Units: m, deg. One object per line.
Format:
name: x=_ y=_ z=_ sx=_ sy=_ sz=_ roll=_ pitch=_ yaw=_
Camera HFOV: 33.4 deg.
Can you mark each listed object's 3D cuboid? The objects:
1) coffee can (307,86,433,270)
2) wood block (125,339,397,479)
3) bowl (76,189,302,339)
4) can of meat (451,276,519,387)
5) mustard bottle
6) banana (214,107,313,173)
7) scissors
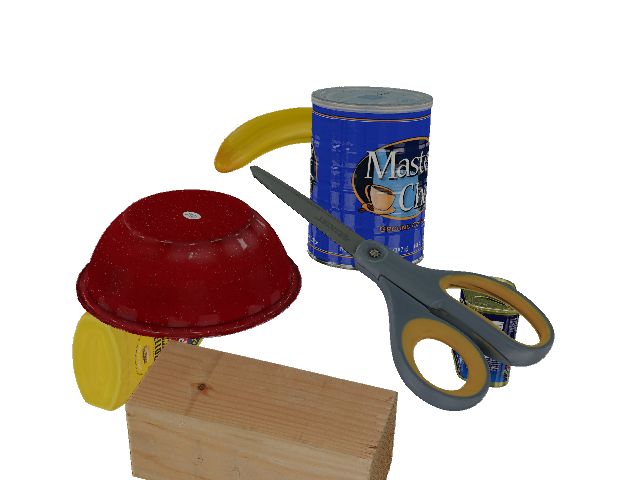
coffee can: x=0.041 y=-0.055 z=0.916 sx=0.103 sy=0.140 sz=0.103 roll=2 pitch=16 yaw=-1
wood block: x=-0.047 y=0.162 z=0.894 sx=0.206 sy=0.090 sz=0.090 roll=12 pitch=36 yaw=14
bowl: x=-0.093 y=0.006 z=0.758 sx=0.162 sy=0.055 sz=0.162 roll=2 pitch=26 yaw=-1
can of meat: x=0.167 y=0.091 z=1.081 sx=0.057 sy=0.084 sz=0.102 roll=7 pitch=16 yaw=0
mustard bottle: x=-0.157 y=0.084 z=1.034 sx=0.058 sy=0.096 sz=0.191 roll=11 pitch=22 yaw=26
banana: x=-0.030 y=-0.108 z=1.106 sx=0.197 sy=0.037 sz=0.070 roll=-9 pitch=47 yaw=-31
scissors: x=0.027 y=0.026 z=0.582 sx=0.202 sy=0.016 sz=0.096 roll=24 pitch=51 yaw=14
